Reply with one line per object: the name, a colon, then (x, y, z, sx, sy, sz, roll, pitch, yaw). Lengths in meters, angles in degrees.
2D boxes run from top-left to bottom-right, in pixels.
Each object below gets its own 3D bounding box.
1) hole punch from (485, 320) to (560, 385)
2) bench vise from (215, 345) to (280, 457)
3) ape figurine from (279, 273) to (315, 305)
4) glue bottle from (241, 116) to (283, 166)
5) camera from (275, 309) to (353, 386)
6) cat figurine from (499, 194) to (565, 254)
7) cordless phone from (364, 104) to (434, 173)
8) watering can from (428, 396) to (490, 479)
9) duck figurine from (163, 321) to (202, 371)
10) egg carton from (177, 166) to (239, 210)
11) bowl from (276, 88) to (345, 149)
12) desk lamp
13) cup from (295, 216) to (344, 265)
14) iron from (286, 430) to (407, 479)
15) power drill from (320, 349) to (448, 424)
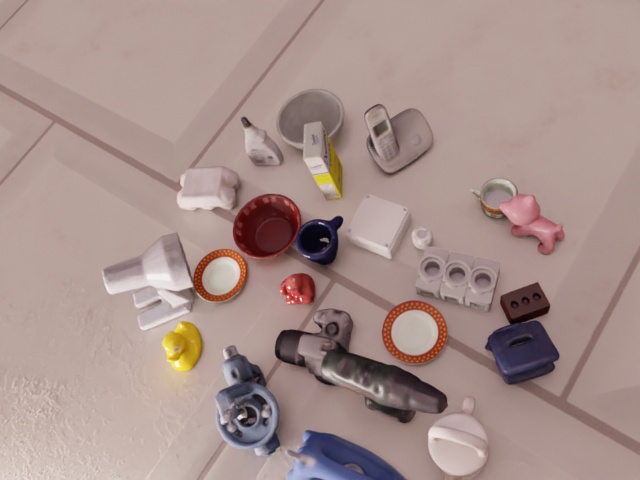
hole punch: (0.365, 0.199, 1.044, 0.108, 0.091, 0.101, -20, 62, 5)
bench vise: (-0.161, 0.296, 1.066, 0.121, 0.220, 0.207, -40, 62, -5)
ape figurine: (-0.048, 0.098, 1.202, 0.077, 0.092, 0.076, 36, 79, 26)
glue bottle: (-0.147, -0.233, 1.338, 0.078, 0.173, 0.037, 1, 66, 16)
camera: (-0.016, 0.202, 1.139, 0.136, 0.101, 0.143, 8, 68, 19)
cat figurine: (0.419, -0.044, 1.129, 0.127, 0.118, 0.067, 33, 78, 26)
cordless phone: (0.167, -0.245, 1.253, 0.147, 0.185, 0.094, -37, 62, -4)
watering can: (0.231, 0.348, 0.951, 0.100, 0.194, 0.173, -8, 64, 12)
duck figurine: (-0.300, 0.219, 1.216, 0.077, 0.086, 0.104, -3, 65, 14)
egg carton: (-0.269, -0.123, 1.378, 0.150, 0.069, 0.107, -2, 65, 14)
bowl: (-0.016, -0.278, 1.380, 0.167, 0.075, 0.167, -6, 64, 12)
desk lamp: (-0.345, 0.089, 1.216, 0.203, 0.214, 0.117, -24, 61, 3)
cup: (0.011, 0.004, 1.228, 0.118, 0.095, 0.091, -44, 62, -7)
iron: (0.061, 0.417, 0.993, 0.257, 0.142, 0.119, 15, 70, 21)
power drill: (0.120, 0.264, 1.012, 0.229, 0.209, 0.076, 16, 70, 21)
